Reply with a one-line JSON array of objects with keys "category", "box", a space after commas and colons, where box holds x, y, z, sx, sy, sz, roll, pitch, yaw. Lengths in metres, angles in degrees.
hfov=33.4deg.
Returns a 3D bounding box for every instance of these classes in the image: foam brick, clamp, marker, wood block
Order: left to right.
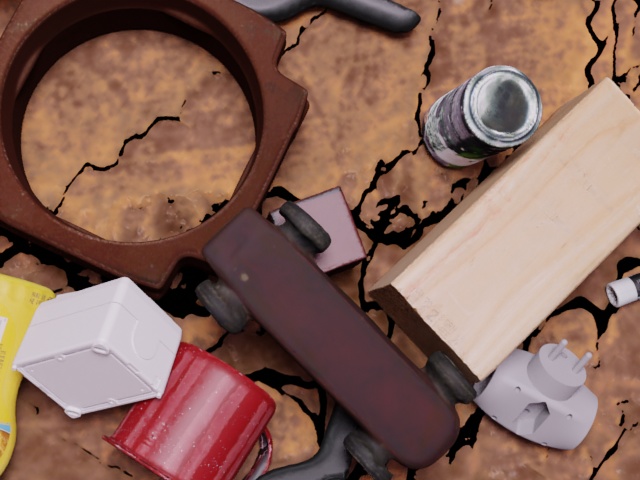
[{"category": "clamp", "box": [-0.009, -0.192, 0.777, 0.171, 0.039, 0.120, -18, 79, -5]}, {"category": "foam brick", "box": [-0.005, 0.001, 0.731, 0.053, 0.078, 0.051, -20, 85, -6]}, {"category": "clamp", "box": [0.022, 0.179, 0.693, 0.209, 0.036, 0.165, -40, 68, -22]}, {"category": "wood block", "box": [0.143, -0.004, 0.742, 0.206, 0.091, 0.090, -43, 90, -10]}, {"category": "marker", "box": [0.270, 0.021, 0.788, 0.121, 0.020, 0.020, -19, 85, -8]}]

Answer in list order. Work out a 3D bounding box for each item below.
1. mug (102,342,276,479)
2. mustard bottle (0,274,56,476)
[{"category": "mug", "box": [-0.075, 0.128, 0.708, 0.117, 0.093, 0.081, 42, 73, -31]}, {"category": "mustard bottle", "box": [-0.244, 0.113, 0.697, 0.096, 0.058, 0.191, 18, 81, -26]}]
